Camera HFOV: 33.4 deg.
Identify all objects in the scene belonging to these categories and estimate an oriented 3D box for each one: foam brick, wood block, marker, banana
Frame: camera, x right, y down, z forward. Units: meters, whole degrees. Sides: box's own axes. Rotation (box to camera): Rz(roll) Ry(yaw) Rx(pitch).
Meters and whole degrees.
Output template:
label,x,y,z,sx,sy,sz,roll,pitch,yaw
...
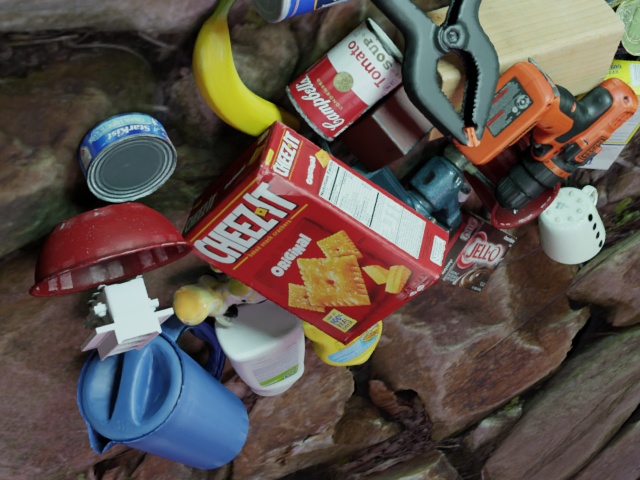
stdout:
label,x,y,z,sx,sy,sz,roll,pitch,yaw
foam brick,0.065,-0.107,1.034,0.051,0.053,0.078,-45,-170,-24
wood block,0.184,-0.184,1.063,0.205,0.090,0.091,-18,147,-18
marker,0.151,-0.029,1.303,0.020,0.020,0.121,-11,153,-27
banana,-0.072,-0.139,0.972,0.069,0.037,0.197,-29,148,0

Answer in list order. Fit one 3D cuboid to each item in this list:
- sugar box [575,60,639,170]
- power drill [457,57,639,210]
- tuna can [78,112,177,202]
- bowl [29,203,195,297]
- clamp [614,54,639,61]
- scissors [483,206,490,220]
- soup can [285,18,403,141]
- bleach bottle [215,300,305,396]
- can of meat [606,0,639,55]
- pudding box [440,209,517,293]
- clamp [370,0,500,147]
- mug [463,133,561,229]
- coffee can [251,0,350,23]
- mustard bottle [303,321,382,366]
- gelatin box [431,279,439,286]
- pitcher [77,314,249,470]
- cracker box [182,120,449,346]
label,x,y,z,sx,sy,sz,roll,pitch,yaw
sugar box,0.312,-0.140,1.209,0.093,0.048,0.176,4,158,-5
power drill,0.211,-0.102,1.065,0.185,0.057,0.187,-46,152,26
tuna can,-0.177,-0.076,0.979,0.086,0.034,0.086,-20,147,-14
bowl,-0.204,0.005,1.017,0.162,0.055,0.162,-18,174,-2
clamp,0.333,-0.195,1.216,0.120,0.039,0.171,-13,138,-13
scissors,0.289,-0.093,1.343,0.202,0.016,0.096,-34,148,7
soup can,0.027,-0.150,1.004,0.102,0.068,0.068,-39,147,15
bleach bottle,-0.069,0.146,1.330,0.102,0.068,0.251,-21,157,-10
can of meat,0.330,-0.230,1.106,0.102,0.084,0.057,-26,104,-12
pudding box,0.196,0.016,1.372,0.090,0.039,0.113,-56,149,10
clamp,0.118,-0.189,0.953,0.164,0.036,0.210,-25,105,-15
mug,0.223,-0.080,1.245,0.093,0.081,0.117,-16,146,-21
coffee can,0.013,-0.238,0.839,0.140,0.103,0.103,-19,146,-17
mustard bottle,0.032,0.117,1.391,0.096,0.058,0.191,-35,148,-5
gelatin box,0.106,0.050,1.383,0.089,0.030,0.073,-29,148,0
pitcher,-0.170,0.194,1.288,0.149,0.145,0.242,-19,153,11
cracker box,-0.007,0.001,1.057,0.213,0.072,0.164,32,137,-18
